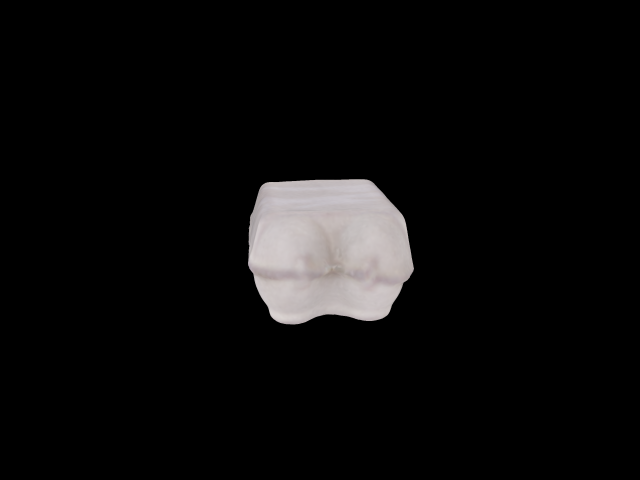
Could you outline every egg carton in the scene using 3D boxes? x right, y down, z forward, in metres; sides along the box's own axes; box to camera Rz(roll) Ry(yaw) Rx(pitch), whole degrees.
[{"bbox_3d":[0.004,0.001,0.400,0.107,0.069,0.150,-2,18,-7],"label":"egg carton"}]
